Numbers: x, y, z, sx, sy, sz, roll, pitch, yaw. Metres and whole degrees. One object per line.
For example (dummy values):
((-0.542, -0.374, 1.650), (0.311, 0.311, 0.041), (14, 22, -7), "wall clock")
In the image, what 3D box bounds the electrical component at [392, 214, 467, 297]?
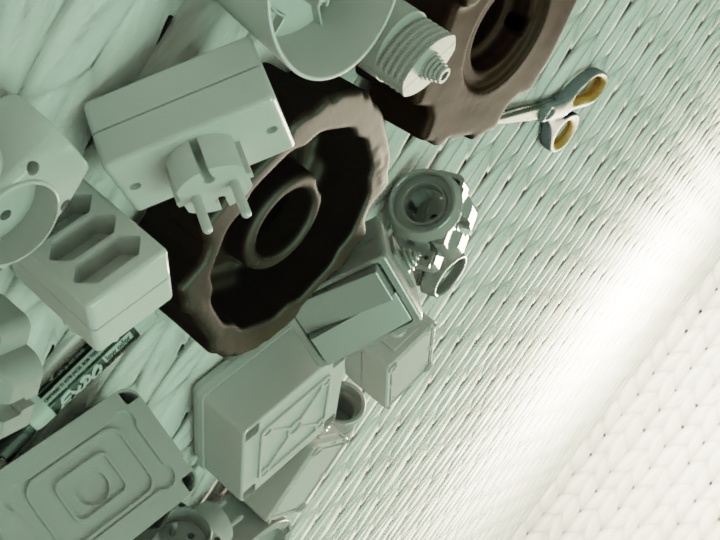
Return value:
((0.053, -0.010, 0.878), (0.048, 0.055, 0.066), (-20, 142, -54), "electrical component")

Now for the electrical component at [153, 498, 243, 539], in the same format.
((-0.125, 0.204, 0.828), (0.079, 0.077, 0.044), (-31, 150, -43), "electrical component")

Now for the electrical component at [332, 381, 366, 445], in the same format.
((-0.021, 0.135, 0.981), (0.044, 0.044, 0.065), (-39, 160, -29), "electrical component")

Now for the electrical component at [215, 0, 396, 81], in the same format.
((-0.023, -0.147, 0.499), (0.099, 0.064, 0.099), (-43, 157, -23), "electrical component")

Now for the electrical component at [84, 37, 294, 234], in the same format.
((-0.072, -0.052, 0.496), (0.083, 0.075, 0.047), (-23, 156, -1), "electrical component")

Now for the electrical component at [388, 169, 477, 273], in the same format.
((0.054, -0.043, 0.821), (0.078, 0.058, 0.057), (-69, 158, -10), "electrical component")

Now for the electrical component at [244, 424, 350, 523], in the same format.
((-0.060, 0.152, 0.898), (0.096, 0.061, 0.062), (-57, 158, 13), "electrical component")

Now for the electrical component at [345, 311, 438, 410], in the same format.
((0.023, 0.063, 0.924), (0.062, 0.061, 0.096), (-42, 156, -23), "electrical component")

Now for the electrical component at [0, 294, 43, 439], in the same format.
((-0.188, 0.054, 0.493), (0.057, 0.058, 0.078), (-28, 149, -52), "electrical component")

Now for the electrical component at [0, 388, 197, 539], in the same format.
((-0.163, 0.132, 0.625), (0.113, 0.078, 0.057), (-35, 179, -36), "electrical component")

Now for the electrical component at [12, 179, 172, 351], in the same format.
((-0.130, 0.008, 0.524), (0.047, 0.066, 0.076), (-40, 155, -29), "electrical component")

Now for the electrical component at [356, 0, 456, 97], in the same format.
((0.015, -0.126, 0.585), (0.043, 0.081, 0.043), (-42, 157, -23), "electrical component")

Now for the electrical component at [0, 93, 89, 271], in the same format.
((-0.157, -0.038, 0.427), (0.077, 0.044, 0.079), (-47, 158, -12), "electrical component")

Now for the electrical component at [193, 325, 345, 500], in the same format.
((-0.068, 0.101, 0.809), (0.109, 0.056, 0.108), (-38, 155, -31), "electrical component")

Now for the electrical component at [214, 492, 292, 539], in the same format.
((-0.117, 0.236, 0.917), (0.108, 0.060, 0.108), (-42, 156, -23), "electrical component")

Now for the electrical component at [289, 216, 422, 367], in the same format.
((-0.002, 0.014, 0.723), (0.096, 0.061, 0.061), (-26, 120, 10), "electrical component")
